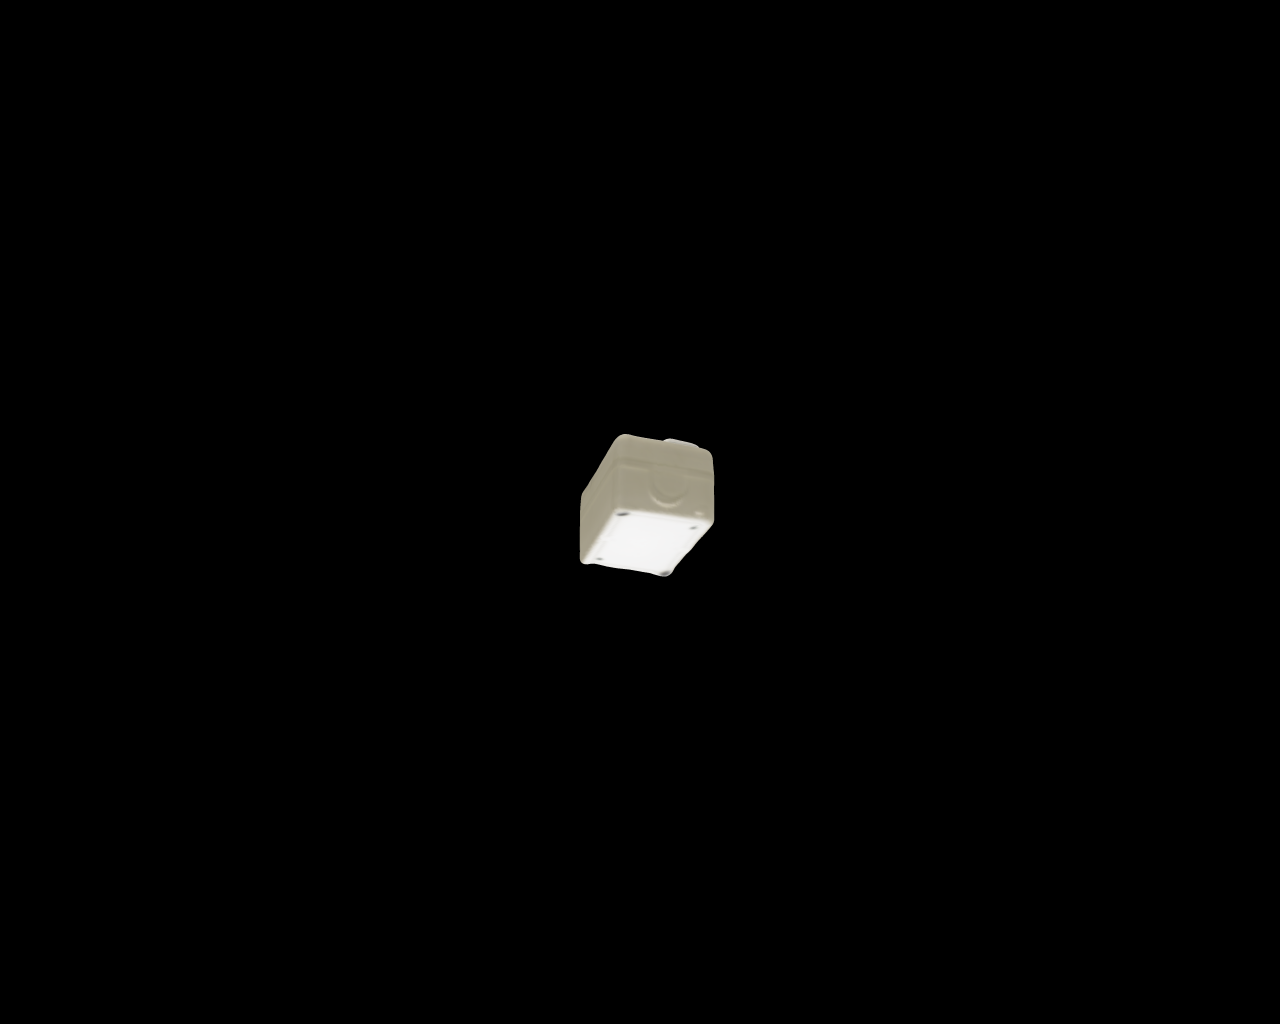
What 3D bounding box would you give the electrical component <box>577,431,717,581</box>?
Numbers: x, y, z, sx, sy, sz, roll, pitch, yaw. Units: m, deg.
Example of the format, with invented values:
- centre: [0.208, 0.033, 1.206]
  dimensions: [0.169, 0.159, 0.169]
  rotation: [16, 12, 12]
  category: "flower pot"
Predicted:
- centre: [0.001, -0.003, 0.650]
  dimensions: [0.062, 0.061, 0.096]
  rotation: [9, -30, -17]
  category: "electrical component"
